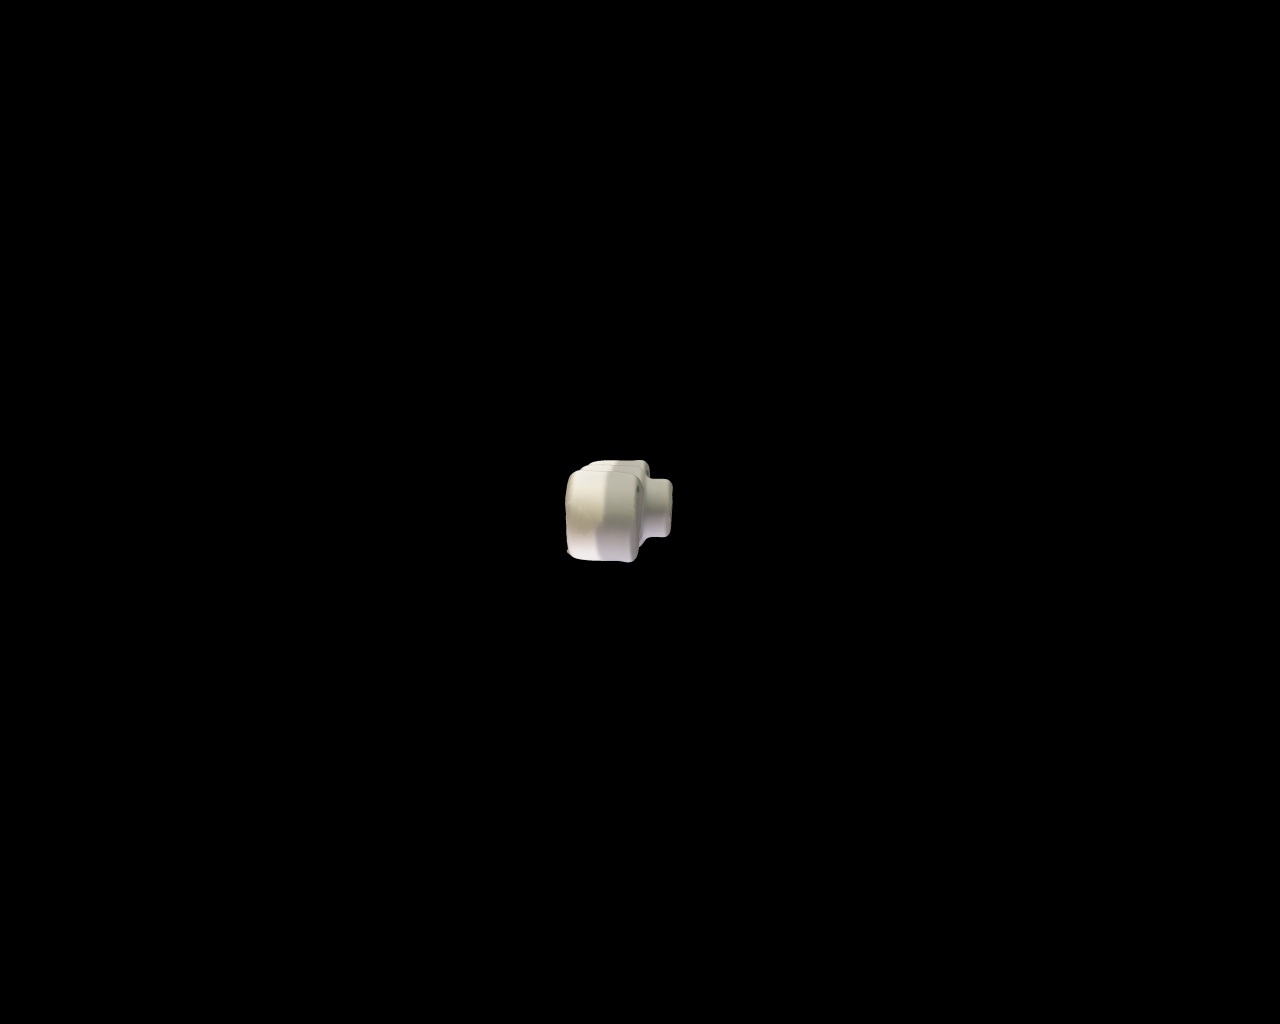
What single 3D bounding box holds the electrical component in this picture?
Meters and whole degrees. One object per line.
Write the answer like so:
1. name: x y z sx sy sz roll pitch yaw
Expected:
1. electrical component: 0.001 -0.003 0.650 0.074 0.052 0.138 0 7 4
